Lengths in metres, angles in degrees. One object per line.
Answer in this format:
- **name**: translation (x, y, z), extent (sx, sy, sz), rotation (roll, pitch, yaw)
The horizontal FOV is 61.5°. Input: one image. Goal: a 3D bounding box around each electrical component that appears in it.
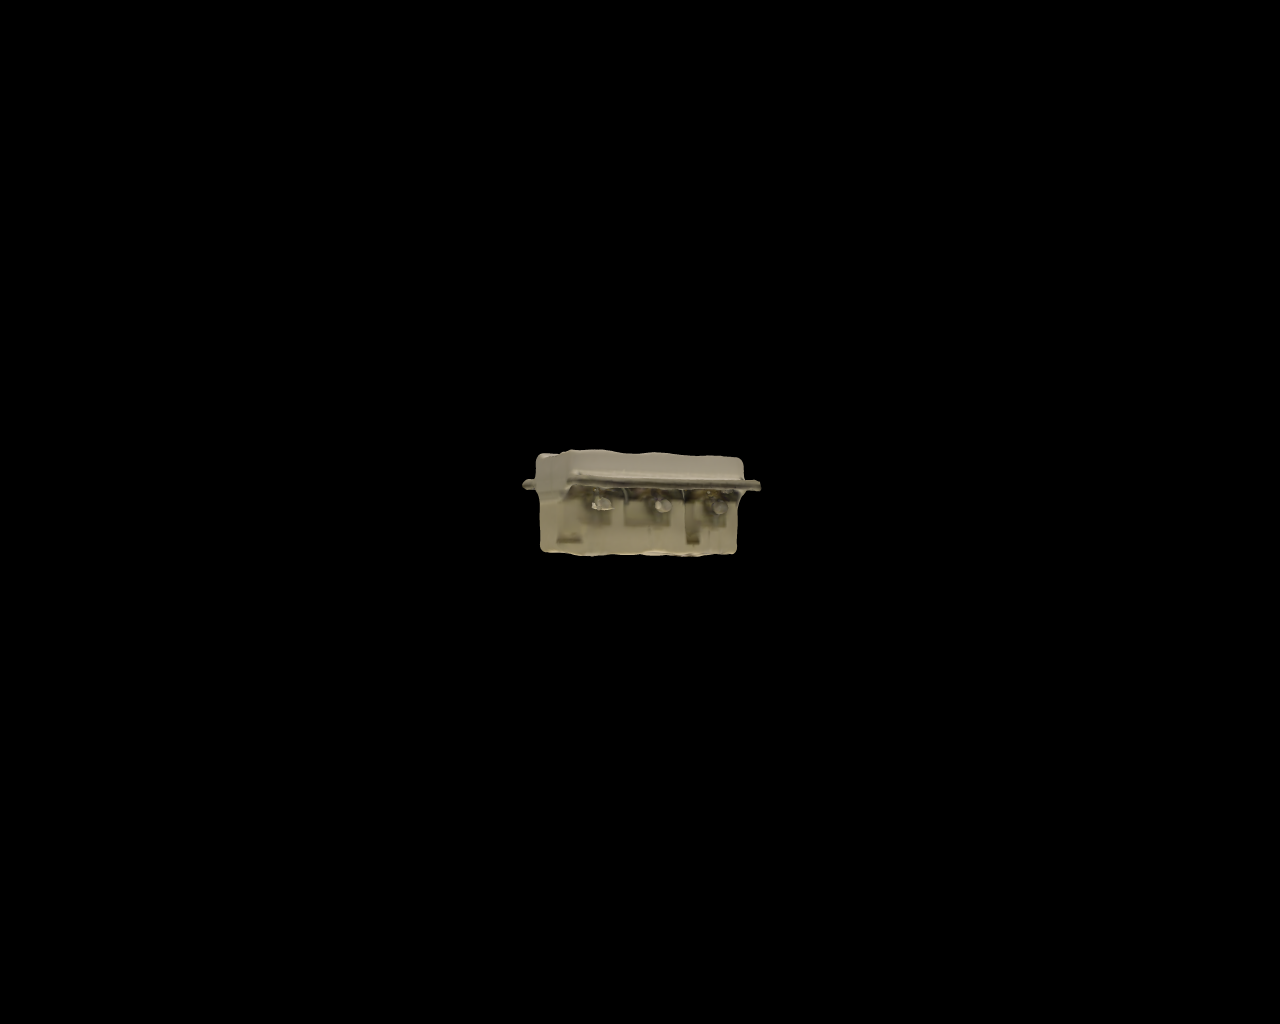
- **electrical component**: translation (0.001, -0.003, 0.650), extent (0.121, 0.063, 0.078), rotation (2, -3, -31)
